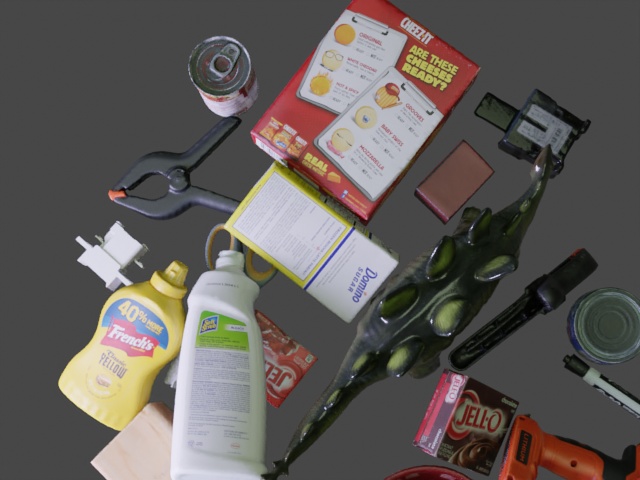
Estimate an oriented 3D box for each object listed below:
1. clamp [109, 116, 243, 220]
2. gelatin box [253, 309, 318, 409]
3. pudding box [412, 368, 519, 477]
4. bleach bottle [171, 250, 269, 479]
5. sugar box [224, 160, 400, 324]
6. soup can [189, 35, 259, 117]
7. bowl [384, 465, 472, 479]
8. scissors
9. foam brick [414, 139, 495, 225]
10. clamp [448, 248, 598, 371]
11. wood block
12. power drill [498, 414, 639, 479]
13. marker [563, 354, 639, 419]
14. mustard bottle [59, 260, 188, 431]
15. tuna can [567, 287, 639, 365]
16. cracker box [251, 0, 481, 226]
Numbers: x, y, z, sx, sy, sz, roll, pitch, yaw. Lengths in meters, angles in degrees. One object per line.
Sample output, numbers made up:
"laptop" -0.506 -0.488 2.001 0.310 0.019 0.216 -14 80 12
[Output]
"clamp" -0.151 -0.059 1.216 0.171 0.039 0.120 -22 79 2
"gelatin box" -0.059 0.132 1.186 0.089 0.030 0.073 40 85 -5
"pudding box" 0.157 0.195 1.139 0.039 0.113 0.090 20 84 43
"bleach bottle" -0.096 0.130 1.123 0.102 0.068 0.251 7 64 -7
"sugar box" -0.008 0.002 1.178 0.176 0.048 0.093 38 102 -6
"soup can" -0.106 -0.181 1.195 0.068 0.102 0.068 0 83 2
"bowl" 0.116 0.323 1.151 0.162 0.055 0.162 0 83 2
"scissors" -0.081 0.078 1.208 0.096 0.016 0.202 -9 86 -1
"foam brick" 0.150 -0.064 1.197 0.051 0.053 0.078 44 88 6
"clamp" 0.241 0.055 1.124 0.209 0.165 0.036 -32 82 -37
"wood block" -0.135 0.278 1.148 0.206 0.091 0.090 44 86 7
"power drill" 0.280 0.266 1.110 0.188 0.057 0.184 16 39 6
"marker" 0.321 0.165 1.180 0.121 0.020 0.020 35 86 6
"mustard bottle" -0.200 0.106 1.168 0.096 0.058 0.192 34 99 10
"tuna can" 0.319 0.095 1.181 0.086 0.034 0.086 0 83 2
"cracker box" 0.051 -0.149 1.202 0.164 0.072 0.213 37 85 5
